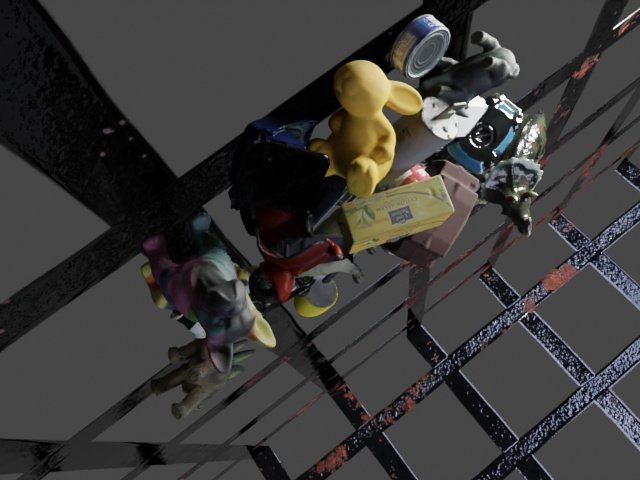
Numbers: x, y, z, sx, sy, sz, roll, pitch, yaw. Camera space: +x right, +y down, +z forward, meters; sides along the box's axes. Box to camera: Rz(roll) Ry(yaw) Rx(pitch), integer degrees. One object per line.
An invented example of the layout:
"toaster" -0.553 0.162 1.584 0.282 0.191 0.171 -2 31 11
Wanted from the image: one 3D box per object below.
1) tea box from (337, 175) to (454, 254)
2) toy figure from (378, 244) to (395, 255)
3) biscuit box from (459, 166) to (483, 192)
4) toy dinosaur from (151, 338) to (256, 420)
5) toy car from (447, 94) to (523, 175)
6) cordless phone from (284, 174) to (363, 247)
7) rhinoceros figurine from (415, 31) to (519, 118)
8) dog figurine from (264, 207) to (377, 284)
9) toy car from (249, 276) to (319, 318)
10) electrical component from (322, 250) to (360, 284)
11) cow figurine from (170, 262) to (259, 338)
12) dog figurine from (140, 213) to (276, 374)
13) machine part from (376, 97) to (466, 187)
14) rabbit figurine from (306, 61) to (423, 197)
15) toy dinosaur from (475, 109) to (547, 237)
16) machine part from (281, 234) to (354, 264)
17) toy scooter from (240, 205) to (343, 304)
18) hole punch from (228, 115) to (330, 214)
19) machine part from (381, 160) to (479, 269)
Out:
"tea box" 0.119 -0.039 0.873 0.170 0.068 0.098 -18 168 -4
"toy figure" 0.193 -0.035 1.243 0.089 0.082 0.180 -31 154 -33
"biscuit box" 0.305 -0.124 1.271 0.202 0.063 0.059 -20 152 -39
"toy dinosaur" -0.245 0.286 1.139 0.198 0.105 0.471 -24 158 -42
"toy car" 0.333 -0.216 1.107 0.161 0.109 0.103 -53 -179 4
"cordless phone" 0.006 -0.059 0.898 0.146 0.089 0.184 -46 162 15
"rhinoceros figurine" 0.213 -0.241 0.848 0.190 0.073 0.112 -28 151 34
"dog figurine" 0.000 0.000 0.998 0.190 0.121 0.172 5 99 -38
"toy car" -0.087 0.112 1.114 0.202 0.056 0.073 -31 163 -18
"electrical component" 0.039 0.039 1.179 0.119 0.048 0.075 -50 156 25
"cow figurine" -0.174 0.090 0.920 0.167 0.068 0.098 -38 152 -6
"dog figurine" -0.154 0.085 0.735 0.108 0.219 0.191 -22 152 -30
"machine part" 0.135 -0.152 0.854 0.079 0.079 0.243 -23 175 -35
"rabbit figurine" 0.067 -0.169 0.744 0.162 0.122 0.173 -33 139 -23
"toy dinosaur" 0.452 -0.199 1.208 0.192 0.131 0.405 92 21 -67
"machine part" -0.004 0.012 0.937 0.139 0.039 0.084 2 97 -20
"toy scooter" -0.040 -0.004 0.766 0.135 0.184 0.075 -14 156 11
"hole punch" -0.059 -0.107 0.716 0.116 0.092 0.142 8 139 -21
"machine part" 0.211 -0.050 1.053 0.201 0.087 0.201 -62 -170 2
